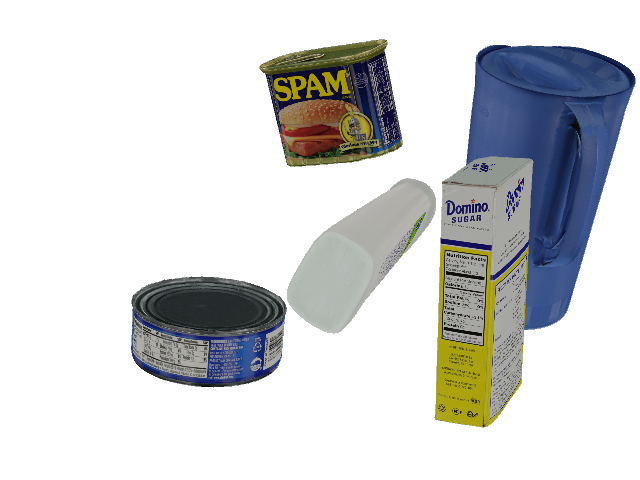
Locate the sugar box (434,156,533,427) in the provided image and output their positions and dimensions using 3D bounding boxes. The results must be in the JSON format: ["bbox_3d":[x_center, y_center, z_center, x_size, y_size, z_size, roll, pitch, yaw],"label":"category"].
[{"bbox_3d":[0.116,0.034,0.760,0.048,0.176,0.093,5,17,25],"label":"sugar box"}]

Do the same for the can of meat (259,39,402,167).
[{"bbox_3d":[0.010,-0.107,0.845,0.102,0.084,0.057,-2,21,33],"label":"can of meat"}]

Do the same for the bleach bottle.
[{"bbox_3d":[0.058,0.000,1.074,0.068,0.103,0.250,35,29,10],"label":"bleach bottle"}]

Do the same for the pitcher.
[{"bbox_3d":[0.189,-0.041,0.940,0.145,0.243,0.149,21,33,27],"label":"pitcher"}]

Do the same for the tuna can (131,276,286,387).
[{"bbox_3d":[-0.063,0.050,0.595,0.086,0.034,0.086,5,17,-2],"label":"tuna can"}]
